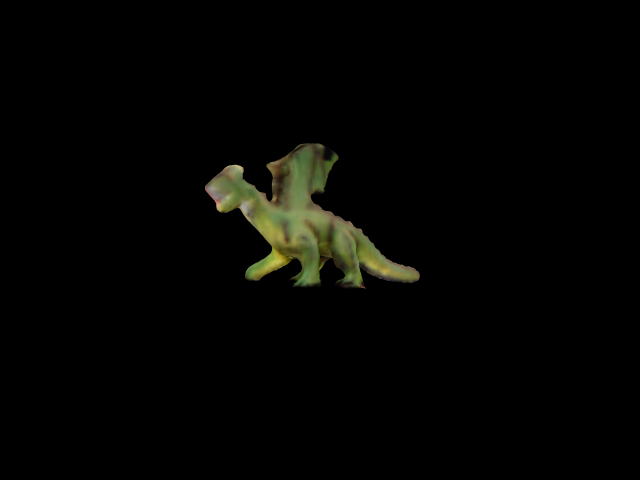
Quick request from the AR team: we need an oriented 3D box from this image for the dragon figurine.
[{"bbox_3d":[0.003,-0.043,0.850,0.410,0.244,0.121,2,-5,-33],"label":"dragon figurine"}]
